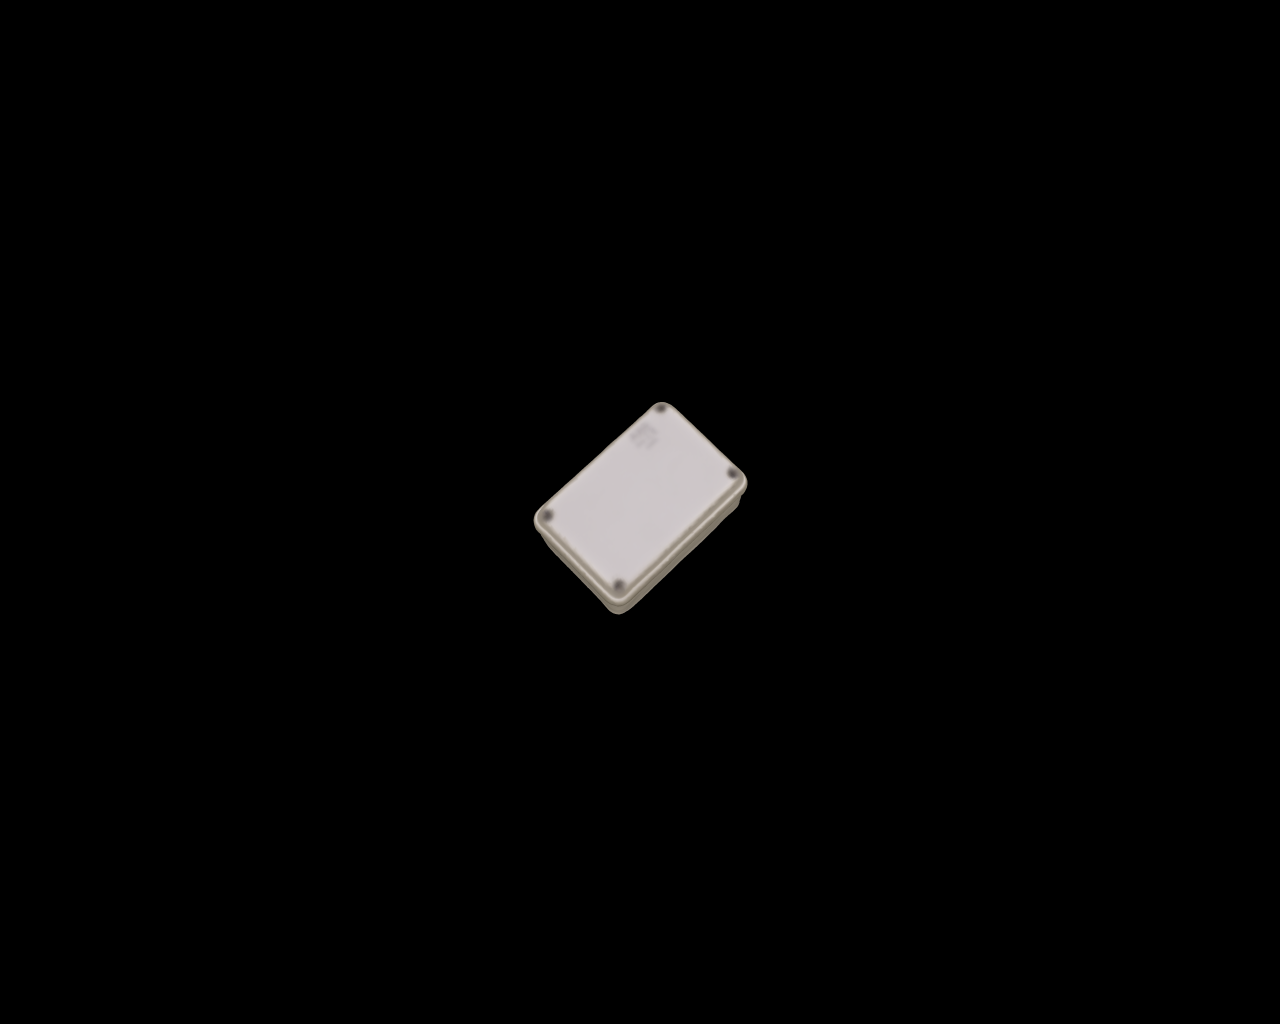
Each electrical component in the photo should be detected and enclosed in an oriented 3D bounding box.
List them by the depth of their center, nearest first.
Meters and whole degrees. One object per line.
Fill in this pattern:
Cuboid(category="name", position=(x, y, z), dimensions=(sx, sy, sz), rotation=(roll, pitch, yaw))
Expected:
Cuboid(category="electrical component", position=(0.001, -0.003, 0.650), dimensions=(0.113, 0.078, 0.057), rotation=(-43, -12, -11))
